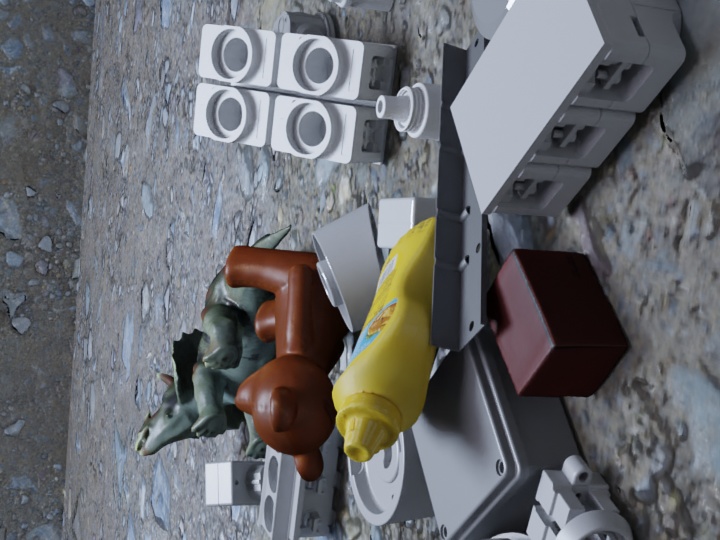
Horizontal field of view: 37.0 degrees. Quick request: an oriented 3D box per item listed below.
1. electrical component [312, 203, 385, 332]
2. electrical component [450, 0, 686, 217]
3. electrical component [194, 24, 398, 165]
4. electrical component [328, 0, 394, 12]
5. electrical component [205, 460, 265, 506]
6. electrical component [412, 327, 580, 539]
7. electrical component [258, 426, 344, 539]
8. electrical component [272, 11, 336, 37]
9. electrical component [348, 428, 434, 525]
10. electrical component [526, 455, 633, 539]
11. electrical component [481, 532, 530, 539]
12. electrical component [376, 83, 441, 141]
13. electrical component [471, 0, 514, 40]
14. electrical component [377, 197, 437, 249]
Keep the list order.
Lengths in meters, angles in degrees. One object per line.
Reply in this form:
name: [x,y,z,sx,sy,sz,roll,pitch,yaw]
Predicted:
electrical component: [0.000,0.000,0.896,0.099,0.064,0.099,158,90,-84]
electrical component: [0.121,-0.110,0.641,0.150,0.062,0.089,122,144,-50]
electrical component: [-0.066,-0.162,0.981,0.186,0.060,0.105,14,103,33]
electrical component: [-0.009,-0.288,0.981,0.113,0.057,0.078,-124,42,-55]
electrical component: [-0.115,0.233,1.180,0.076,0.083,0.047,-10,76,29]
electrical component: [0.086,0.111,0.710,0.108,0.056,0.108,118,147,-46]
electrical component: [-0.056,0.197,1.041,0.079,0.063,0.121,-148,63,-65]
electrical component: [-0.059,-0.226,1.105,0.080,0.051,0.080,-178,90,-68]
electrical component: [0.038,0.138,0.819,0.108,0.060,0.108,-178,90,-68]
electrical component: [0.128,0.150,0.621,0.055,0.048,0.066,-120,38,-65]
electrical component: [0.090,0.206,0.670,0.080,0.051,0.080,-7,80,41]
electrical component: [0.044,-0.123,0.829,0.043,0.062,0.043,-178,90,-68]
electrical component: [0.108,-0.186,0.693,0.080,0.051,0.080,-178,90,-68]
electrical component: [0.047,-0.016,0.831,0.066,0.047,0.076,-173,86,-68]
